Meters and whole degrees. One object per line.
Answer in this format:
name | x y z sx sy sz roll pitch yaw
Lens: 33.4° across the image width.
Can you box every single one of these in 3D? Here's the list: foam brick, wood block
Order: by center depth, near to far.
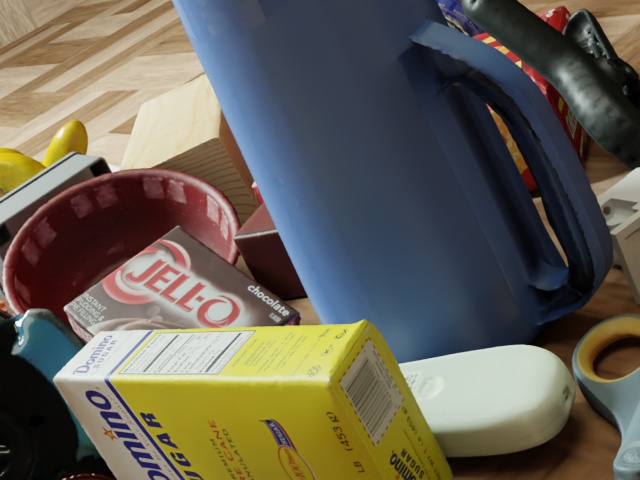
foam brick | -0.005 0.001 0.690 0.078 0.053 0.051 -10 27 31
wood block | -0.099 -0.061 0.874 0.090 0.091 0.206 -24 23 7

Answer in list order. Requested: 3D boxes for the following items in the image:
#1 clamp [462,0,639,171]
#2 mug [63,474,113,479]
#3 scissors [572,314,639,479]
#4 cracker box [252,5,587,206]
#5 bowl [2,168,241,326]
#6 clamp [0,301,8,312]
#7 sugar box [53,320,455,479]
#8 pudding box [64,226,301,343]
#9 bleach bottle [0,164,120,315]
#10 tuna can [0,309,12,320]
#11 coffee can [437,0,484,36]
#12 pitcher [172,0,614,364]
clamp | 0.154 -0.092 0.617 0.120 0.039 0.171 4 41 -32
mug | -0.066 0.149 0.406 0.082 0.093 0.117 -5 61 31
scissors | 0.116 0.084 0.431 0.201 0.016 0.096 -41 25 -31
cracker box | 0.077 -0.079 0.750 0.214 0.072 0.164 -15 25 26
bowl | -0.128 0.024 0.723 0.162 0.055 0.162 -5 45 5
clamp | -0.323 0.097 0.770 0.165 0.036 0.209 29 43 23
sugar box | -0.036 0.086 0.487 0.177 0.093 0.048 -8 29 38
pudding box | -0.079 0.051 0.624 0.114 0.039 0.090 34 59 31
bleach bottle | -0.254 0.032 0.879 0.250 0.068 0.103 -37 24 -18
tuna can | -0.235 0.085 0.712 0.034 0.086 0.086 -4 31 38
coffee can | 0.097 -0.167 0.879 0.103 0.103 0.140 -14 26 28
pitcher | 0.030 -0.054 0.523 0.149 0.243 0.145 -25 24 5
